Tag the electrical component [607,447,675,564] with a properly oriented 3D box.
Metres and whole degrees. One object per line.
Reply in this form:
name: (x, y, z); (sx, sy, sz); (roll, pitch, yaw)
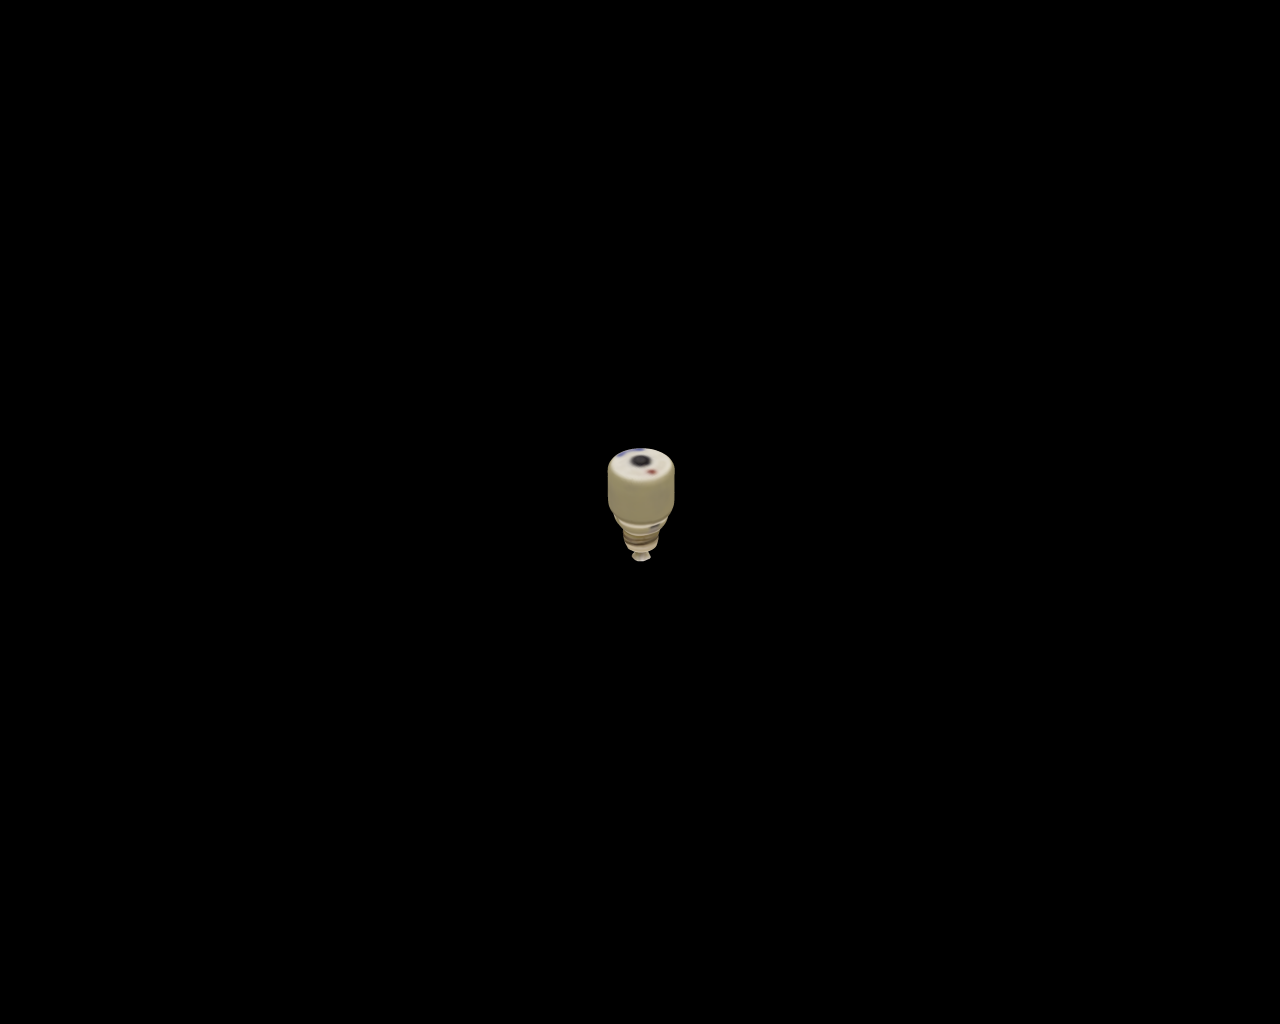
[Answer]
electrical component: (0.001, -0.003, 0.650); (0.040, 0.078, 0.040); (0, 36, 0)
